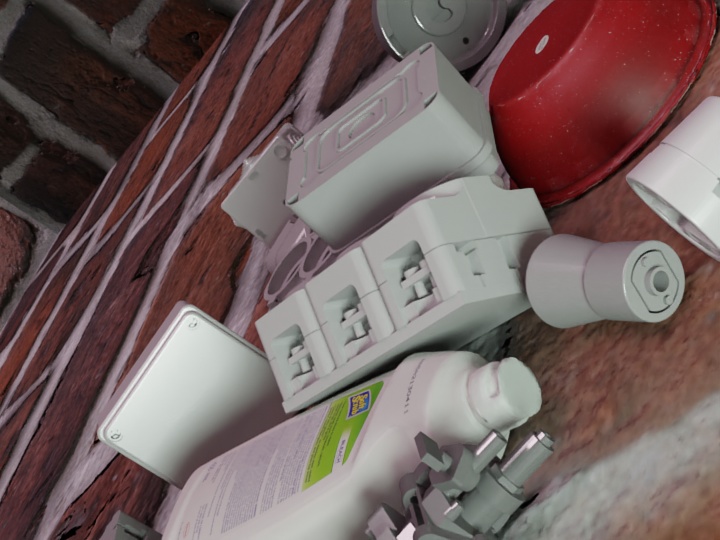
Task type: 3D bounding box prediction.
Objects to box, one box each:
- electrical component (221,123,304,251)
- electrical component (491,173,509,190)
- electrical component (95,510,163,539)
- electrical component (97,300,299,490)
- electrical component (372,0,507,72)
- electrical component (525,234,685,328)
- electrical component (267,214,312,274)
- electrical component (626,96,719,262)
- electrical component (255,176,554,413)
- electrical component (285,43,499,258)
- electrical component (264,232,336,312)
[{"bbox_3d":[-0.060,-0.063,0.927,0.099,0.100,0.048,-48,6,18],"label":"electrical component"},{"bbox_3d":[0.076,-0.030,0.612,0.040,0.046,0.040,-47,20,22],"label":"electrical component"},{"bbox_3d":[-0.160,0.219,0.736,0.050,0.056,0.089,-49,19,16],"label":"electrical component"},{"bbox_3d":[-0.109,0.094,0.750,0.108,0.109,0.056,-56,16,-5],"label":"electrical component"},{"bbox_3d":[0.061,-0.215,0.891,0.108,0.108,0.060,-54,12,0],"label":"electrical component"},{"bbox_3d":[0.110,0.005,0.476,0.044,0.044,0.065,-59,24,-15],"label":"electrical component"},{"bbox_3d":[-0.024,-0.028,0.844,0.095,0.054,0.059,-59,19,-15],"label":"electrical component"},{"bbox_3d":[0.146,-0.038,0.442,0.047,0.055,0.055,-48,19,6],"label":"electrical component"},{"bbox_3d":[0.023,0.014,0.569,0.089,0.061,0.150,-9,-19,-43],"label":"electrical component"},{"bbox_3d":[0.018,-0.065,0.617,0.113,0.057,0.078,-34,30,23],"label":"electrical component"},{"bbox_3d":[0.000,0.000,0.722,0.150,0.062,0.089,-30,30,51],"label":"electrical component"}]
